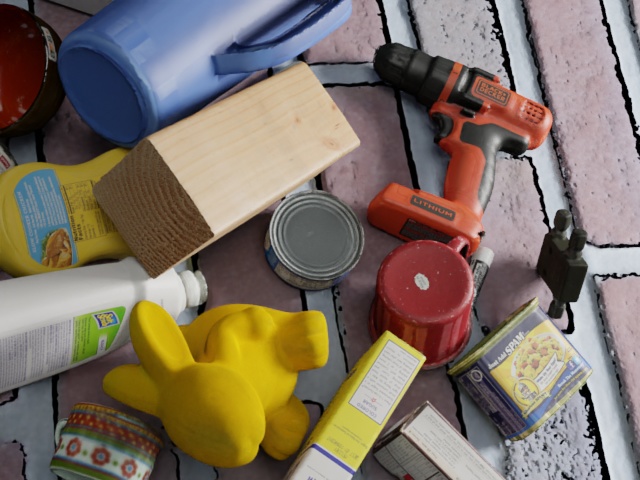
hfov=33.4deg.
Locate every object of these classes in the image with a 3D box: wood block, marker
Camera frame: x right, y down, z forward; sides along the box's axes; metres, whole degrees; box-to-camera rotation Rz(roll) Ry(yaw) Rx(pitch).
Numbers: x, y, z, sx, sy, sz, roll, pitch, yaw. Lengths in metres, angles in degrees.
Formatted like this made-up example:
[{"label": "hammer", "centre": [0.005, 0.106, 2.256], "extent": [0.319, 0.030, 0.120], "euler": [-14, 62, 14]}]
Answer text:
[{"label": "wood block", "centre": [-0.072, -0.062, 0.877], "extent": [0.090, 0.091, 0.205], "euler": [55, 43, -1]}, {"label": "marker", "centre": [0.130, 0.060, 0.964], "extent": [0.020, 0.020, 0.121], "euler": [26, 64, -2]}]

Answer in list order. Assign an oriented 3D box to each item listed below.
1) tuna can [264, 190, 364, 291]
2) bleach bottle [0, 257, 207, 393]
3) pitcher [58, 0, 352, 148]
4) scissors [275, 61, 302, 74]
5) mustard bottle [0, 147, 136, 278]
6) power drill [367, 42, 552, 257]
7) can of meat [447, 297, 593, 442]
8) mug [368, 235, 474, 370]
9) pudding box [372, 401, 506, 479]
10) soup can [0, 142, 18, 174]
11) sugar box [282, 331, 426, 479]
[{"label": "tuna can", "centre": [-0.006, 0.001, 0.945], "extent": [0.086, 0.034, 0.086], "euler": [5, 66, -12]}, {"label": "bleach bottle", "centre": [-0.209, 0.069, 0.840], "extent": [0.250, 0.103, 0.068], "euler": [-13, 53, -28]}, {"label": "pitcher", "centre": [-0.097, -0.180, 0.914], "extent": [0.145, 0.149, 0.242], "euler": [49, 53, -6]}, {"label": "scissors", "centre": [-0.105, -0.120, 0.982], "extent": [0.096, 0.016, 0.201], "euler": [33, 63, 1]}, {"label": "mustard bottle", "centre": [-0.214, -0.017, 0.864], "extent": [0.191, 0.058, 0.096], "euler": [-14, 90, -32]}, {"label": "power drill", "centre": [0.111, -0.087, 1.000], "extent": [0.184, 0.057, 0.187], "euler": [24, 65, 2]}, {"label": "can of meat", "centre": [0.177, 0.114, 0.932], "extent": [0.102, 0.057, 0.084], "euler": [-37, 83, -24]}, {"label": "mug", "centre": [0.095, 0.044, 0.913], "extent": [0.093, 0.081, 0.117], "euler": [33, 67, 18]}, {"label": "pudding box", "centre": [0.102, 0.190, 0.862], "extent": [0.113, 0.090, 0.039], "euler": [43, 65, 6]}, {"label": "soup can", "centre": [-0.303, -0.039, 0.868], "extent": [0.068, 0.069, 0.102], "euler": [34, 63, 2]}, {"label": "sugar box", "centre": [0.013, 0.163, 0.849], "extent": [0.048, 0.093, 0.176], "euler": [36, 63, 4]}]
